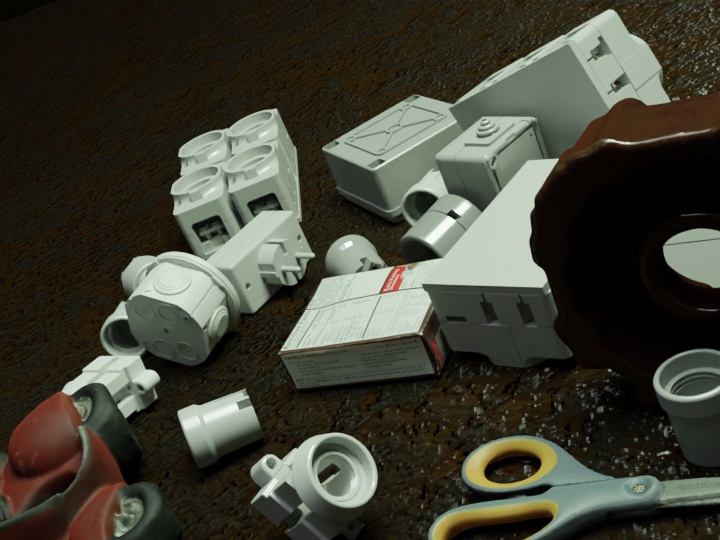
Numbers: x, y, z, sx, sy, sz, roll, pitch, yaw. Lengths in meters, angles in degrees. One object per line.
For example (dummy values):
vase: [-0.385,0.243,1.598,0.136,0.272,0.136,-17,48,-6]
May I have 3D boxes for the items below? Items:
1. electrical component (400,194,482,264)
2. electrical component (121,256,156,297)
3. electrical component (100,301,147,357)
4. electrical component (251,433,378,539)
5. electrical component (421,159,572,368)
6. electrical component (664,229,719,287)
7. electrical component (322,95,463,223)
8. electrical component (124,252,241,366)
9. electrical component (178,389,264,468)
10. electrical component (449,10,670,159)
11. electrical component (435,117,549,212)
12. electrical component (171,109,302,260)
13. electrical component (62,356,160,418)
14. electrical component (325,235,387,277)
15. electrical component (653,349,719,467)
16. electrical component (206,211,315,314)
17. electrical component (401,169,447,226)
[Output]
electrical component: [0.062,-0.019,0.777,0.047,0.055,0.055,-42,31,-25]
electrical component: [-0.176,0.013,0.927,0.043,0.043,0.062,-36,30,-23]
electrical component: [-0.188,0.047,0.880,0.040,0.040,0.046,-20,21,9]
electrical component: [-0.022,0.117,0.579,0.055,0.066,0.048,-46,4,47]
electrical component: [0.122,-0.009,0.698,0.089,0.061,0.150,1,36,41]
electrical component: [0.205,-0.013,0.613,0.096,0.061,0.062,-7,-8,30]
electrical component: [0.040,-0.100,0.941,0.109,0.056,0.109,-32,27,-15]
electrical component: [-0.136,0.030,0.823,0.080,0.080,0.051,-5,37,33]
electrical component: [-0.090,0.102,0.698,0.046,0.040,0.040,-22,26,-9]
electrical component: [0.149,-0.120,0.801,0.062,0.089,0.150,-39,10,-28]
electrical component: [0.099,-0.070,0.791,0.062,0.096,0.061,-40,30,-30]
electrical component: [-0.120,-0.091,1.053,0.105,0.060,0.186,-21,26,6]
electrical component: [-0.188,0.093,0.788,0.066,0.048,0.055,-4,25,35]
electrical component: [0.000,0.000,0.811,0.040,0.040,0.046,-29,32,-9]
electrical component: [0.171,0.069,0.533,0.040,0.046,0.040,-19,27,10]
electrical component: [-0.069,-0.007,0.870,0.076,0.047,0.083,2,37,42]
electrical component: [0.060,-0.058,0.867,0.040,0.040,0.046,-8,26,30]
